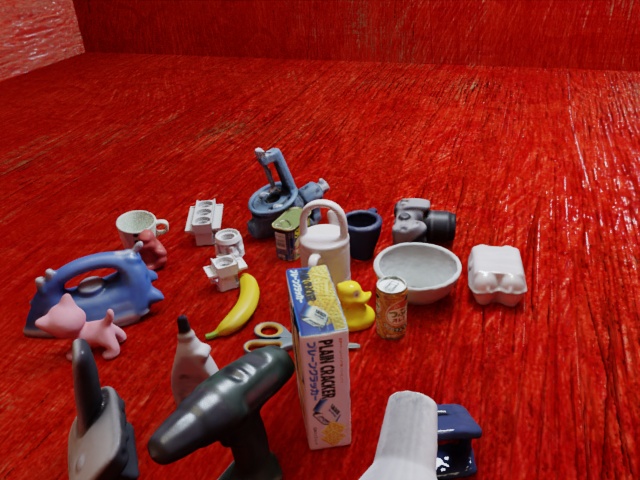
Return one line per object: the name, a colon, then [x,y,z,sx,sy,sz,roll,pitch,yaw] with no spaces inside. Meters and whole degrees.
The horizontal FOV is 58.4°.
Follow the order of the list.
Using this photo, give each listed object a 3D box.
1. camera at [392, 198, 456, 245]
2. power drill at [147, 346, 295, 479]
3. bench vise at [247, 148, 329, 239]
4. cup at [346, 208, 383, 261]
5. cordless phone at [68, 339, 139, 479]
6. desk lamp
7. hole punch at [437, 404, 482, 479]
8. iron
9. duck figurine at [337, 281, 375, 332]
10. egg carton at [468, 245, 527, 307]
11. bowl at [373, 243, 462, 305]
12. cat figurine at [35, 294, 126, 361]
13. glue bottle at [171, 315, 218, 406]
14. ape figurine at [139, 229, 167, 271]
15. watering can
camera: [0.230,-0.033,1.262,0.136,0.101,0.143,3,31,9]
power drill: [-0.108,0.247,0.713,0.075,0.209,0.230,14,35,26]
bench vise: [-0.084,-0.125,1.329,0.121,0.220,0.208,23,40,37]
cup: [0.094,-0.011,1.243,0.091,0.095,0.118,13,34,25]
cordless phone: [-0.310,0.238,0.770,0.094,0.185,0.147,-16,33,-20]
desk lamp: [0.090,0.286,0.625,0.117,0.214,0.203,5,32,13]
hole punch: [0.155,0.261,0.782,0.108,0.091,0.101,-5,31,-3]
iron: [-0.435,0.090,1.073,0.259,0.141,0.118,-15,33,-19]
duck figurine: [0.048,0.113,1.046,0.104,0.086,0.077,3,31,10]
egg carton: [0.342,0.065,1.118,0.107,0.069,0.150,3,31,10]
bowl: [0.187,0.076,1.108,0.167,0.075,0.167,-2,31,2]
cat figurine: [-0.416,0.148,0.997,0.128,0.118,0.067,-5,31,-3]
glue bottle: [-0.192,0.183,0.863,0.078,0.173,0.037,0,31,6]
ape figurine: [-0.370,0.020,1.234,0.077,0.092,0.076,2,31,9]
watering can: [0.008,0.004,1.128,0.101,0.194,0.172,-5,31,-3]
